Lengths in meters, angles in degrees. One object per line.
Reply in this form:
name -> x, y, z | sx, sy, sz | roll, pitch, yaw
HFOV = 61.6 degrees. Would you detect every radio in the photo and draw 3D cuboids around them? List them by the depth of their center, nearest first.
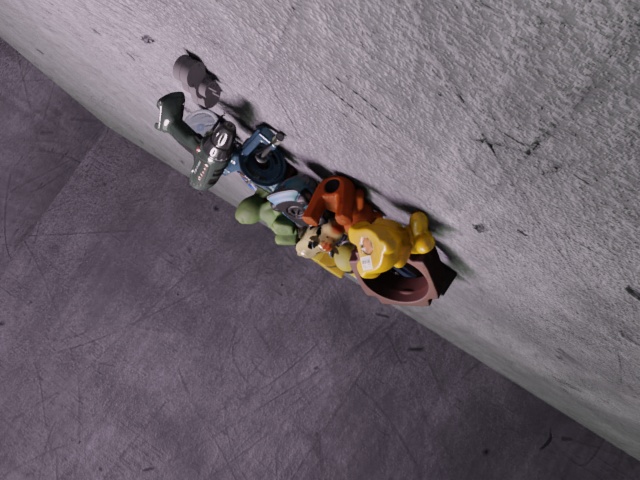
radio -> 0.236, 0.054, 1.430 | 0.229, 0.073, 0.131 | 36, 174, -11

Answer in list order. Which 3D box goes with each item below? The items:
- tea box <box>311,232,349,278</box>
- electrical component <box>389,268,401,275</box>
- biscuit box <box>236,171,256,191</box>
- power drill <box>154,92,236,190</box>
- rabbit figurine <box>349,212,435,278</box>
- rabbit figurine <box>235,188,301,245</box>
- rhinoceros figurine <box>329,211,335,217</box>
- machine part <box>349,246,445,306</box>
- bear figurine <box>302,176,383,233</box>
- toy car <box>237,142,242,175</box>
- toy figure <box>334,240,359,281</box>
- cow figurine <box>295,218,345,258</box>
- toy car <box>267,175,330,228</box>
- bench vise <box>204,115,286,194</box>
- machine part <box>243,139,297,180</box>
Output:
tea box -> 0.058, 0.007, 1.494 | 0.098, 0.169, 0.068 | 35, 175, -31
electrical component -> 0.238, 0.112, 1.544 | 0.115, 0.058, 0.134 | -3, -129, -50
biscuit box -> -0.205, -0.203, 1.682 | 0.059, 0.063, 0.202 | 32, 173, 14
power drill -> -0.273, -0.233, 1.191 | 0.207, 0.086, 0.232 | 43, 141, 10
rabbit figurine -> 0.169, -0.004, 1.121 | 0.173, 0.122, 0.162 | -7, 165, -34
rabbit figurine -> -0.132, -0.080, 1.378 | 0.170, 0.159, 0.121 | 10, 167, 8
rhinoceros figurine -> -0.037, -0.099, 1.485 | 0.191, 0.112, 0.073 | 16, 151, 26
machine part -> 0.188, 0.066, 1.298 | 0.201, 0.087, 0.201 | -1, 134, 32
bear figurine -> 0.059, -0.056, 1.226 | 0.120, 0.132, 0.195 | 2, 152, 27
toy car -> -0.198, -0.201, 1.549 | 0.202, 0.089, 0.053 | 33, 171, -7
toy figure -> 0.111, 0.070, 1.442 | 0.082, 0.089, 0.180 | -15, 137, 31
cow figurine -> -0.003, -0.004, 1.381 | 0.085, 0.127, 0.195 | 28, 150, -19
toy car -> -0.040, -0.101, 1.271 | 0.109, 0.103, 0.161 | -10, 147, 38
bench vise -> -0.159, -0.206, 1.247 | 0.223, 0.129, 0.241 | 44, 151, -12
machine part -> -0.143, -0.199, 1.446 | 0.179, 0.056, 0.179 | 32, 175, 3
